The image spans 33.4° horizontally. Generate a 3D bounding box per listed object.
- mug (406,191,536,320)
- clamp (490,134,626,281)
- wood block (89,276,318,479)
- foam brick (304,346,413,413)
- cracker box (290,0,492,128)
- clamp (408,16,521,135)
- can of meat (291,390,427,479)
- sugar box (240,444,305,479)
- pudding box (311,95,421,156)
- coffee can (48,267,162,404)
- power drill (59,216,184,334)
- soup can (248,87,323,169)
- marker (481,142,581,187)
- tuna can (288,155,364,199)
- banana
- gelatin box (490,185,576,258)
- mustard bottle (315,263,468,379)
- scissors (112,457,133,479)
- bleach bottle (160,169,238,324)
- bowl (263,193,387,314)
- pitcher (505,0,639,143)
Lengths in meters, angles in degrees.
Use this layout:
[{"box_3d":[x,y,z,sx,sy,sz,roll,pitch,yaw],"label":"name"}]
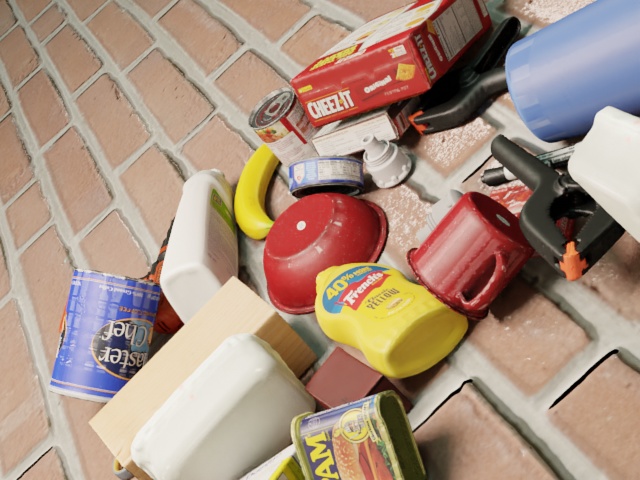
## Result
[{"box_3d":[0.138,0.017,0.944,0.082,0.093,0.117,-53,18,23],"label":"mug"},{"box_3d":[0.235,-0.044,0.939,0.165,0.036,0.210,-10,36,14],"label":"clamp"},{"box_3d":[-0.115,0.150,1.069,0.206,0.090,0.091,-46,40,-9],"label":"wood block"},{"box_3d":[0.034,0.143,0.972,0.053,0.051,0.078,-49,33,-9],"label":"foam brick"},{"box_3d":[0.088,-0.218,1.246,0.164,0.072,0.213,-15,21,36],"label":"cracker box"},{"box_3d":[0.179,-0.173,1.191,0.171,0.039,0.120,-43,28,7],"label":"clamp"},{"box_3d":[0.035,0.183,0.888,0.084,0.057,0.102,-21,82,24],"label":"can of meat"},{"box_3d":[-0.053,0.227,0.893,0.093,0.048,0.176,-36,-5,12],"label":"sugar box"},{"box_3d":[0.056,-0.137,1.255,0.114,0.039,0.089,-18,22,36],"label":"pudding box"},{"box_3d":[-0.240,0.109,1.201,0.103,0.102,0.140,4,81,48],"label":"coffee can"},{"box_3d":[-0.232,0.058,1.338,0.188,0.057,0.184,-23,38,27],"label":"power drill"},{"box_3d":[-0.030,-0.126,1.295,0.069,0.102,0.068,-27,36,22],"label":"soup can"},{"box_3d":[0.215,-0.075,1.059,0.121,0.020,0.020,-15,42,35],"label":"marker"},{"box_3d":[0.007,-0.070,1.207,0.086,0.085,0.034,-11,78,39],"label":"tuna can"},{"box_3d":[-0.073,-0.060,1.330,0.070,0.037,0.198,-14,40,9],"label":"banana"},{"box_3d":[0.196,-0.019,1.005,0.089,0.030,0.073,-10,45,40],"label":"gelatin box"},{"box_3d":[0.050,0.066,1.032,0.096,0.058,0.192,-33,29,-18],"label":"mustard bottle"},{"box_3d":[-0.162,0.174,1.173,0.096,0.016,0.201,-2,51,43],"label":"scissors"},{"box_3d":[-0.134,-0.004,1.286,0.068,0.102,0.251,-22,31,15],"label":"bleach bottle"},{"box_3d":[-0.008,0.001,1.172,0.162,0.055,0.162,-27,37,22],"label":"bowl"},{"box_3d":[0.307,-0.182,1.003,0.243,0.149,0.145,-20,54,35],"label":"pitcher"}]
